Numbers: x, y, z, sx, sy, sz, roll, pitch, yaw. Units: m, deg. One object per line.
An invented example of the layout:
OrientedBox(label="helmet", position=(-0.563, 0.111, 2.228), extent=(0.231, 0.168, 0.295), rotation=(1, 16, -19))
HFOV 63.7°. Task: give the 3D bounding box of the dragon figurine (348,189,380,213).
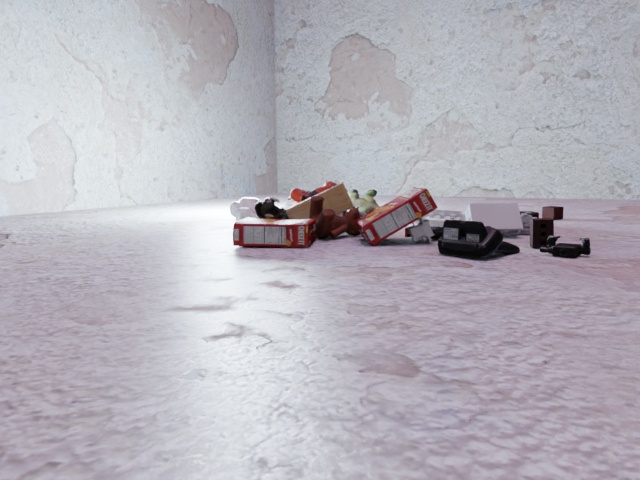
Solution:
OrientedBox(label="dragon figurine", position=(0.148, -0.135, 2.180), extent=(0.410, 0.121, 0.246), rotation=(0, 15, 15))

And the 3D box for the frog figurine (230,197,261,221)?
OrientedBox(label="frog figurine", position=(-0.274, -0.106, 1.921), extent=(0.138, 0.123, 0.159), rotation=(20, -1, 9))

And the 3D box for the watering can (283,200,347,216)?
OrientedBox(label="watering can", position=(0.006, -0.097, 1.921), extent=(0.225, 0.102, 0.351), rotation=(-7, 22, -30))
